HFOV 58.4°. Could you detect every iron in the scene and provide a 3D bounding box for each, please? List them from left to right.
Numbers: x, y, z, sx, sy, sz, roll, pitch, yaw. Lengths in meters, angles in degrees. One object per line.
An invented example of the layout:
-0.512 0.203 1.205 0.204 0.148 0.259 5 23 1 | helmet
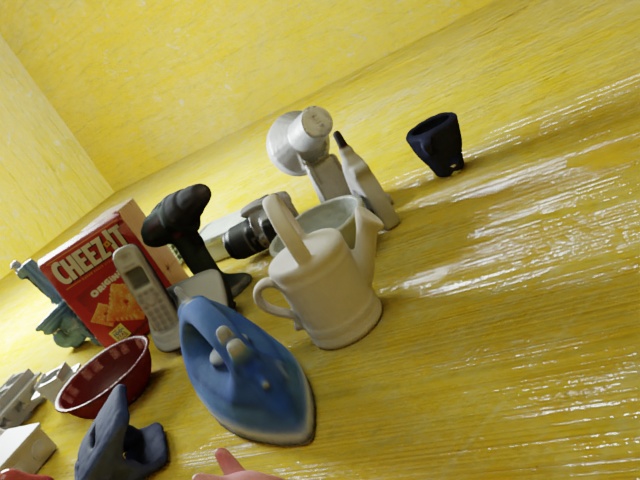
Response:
-0.099 0.128 0.651 0.119 0.142 0.257 -38 21 -19 | iron

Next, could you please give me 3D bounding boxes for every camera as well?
-0.119 -0.029 1.114 0.136 0.101 0.143 -25 21 15 | camera

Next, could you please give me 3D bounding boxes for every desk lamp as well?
0.006 -0.140 1.035 0.118 0.214 0.202 -37 21 -16 | desk lamp

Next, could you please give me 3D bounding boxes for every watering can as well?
-0.005 0.023 0.690 0.173 0.194 0.100 -36 21 -15 | watering can

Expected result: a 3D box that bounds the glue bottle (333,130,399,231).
0.065 -0.096 0.907 0.037 0.173 0.078 -35 21 -11 | glue bottle

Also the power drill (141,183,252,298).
-0.214 0.008 1.001 0.228 0.209 0.076 -10 28 44 | power drill

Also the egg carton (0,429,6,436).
-0.540 0.348 0.856 0.107 0.069 0.150 -23 21 21 | egg carton

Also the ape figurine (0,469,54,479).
-0.336 0.297 0.656 0.076 0.092 0.078 -18 23 30 | ape figurine

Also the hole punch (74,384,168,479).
-0.243 0.239 0.667 0.101 0.091 0.108 -35 20 -12 | hole punch

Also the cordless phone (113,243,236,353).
-0.230 0.074 0.900 0.147 0.185 0.094 -26 21 12 | cordless phone

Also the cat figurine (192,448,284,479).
-0.055 0.206 0.439 0.067 0.118 0.127 -34 20 -10 | cat figurine

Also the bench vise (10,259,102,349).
-0.505 0.112 1.149 0.207 0.220 0.121 -24 21 17 | bench vise

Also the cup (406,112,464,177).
0.200 -0.149 0.956 0.091 0.095 0.118 -19 23 28 | cup

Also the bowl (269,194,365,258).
0.008 0.003 0.896 0.167 0.075 0.167 -27 20 11 | bowl
